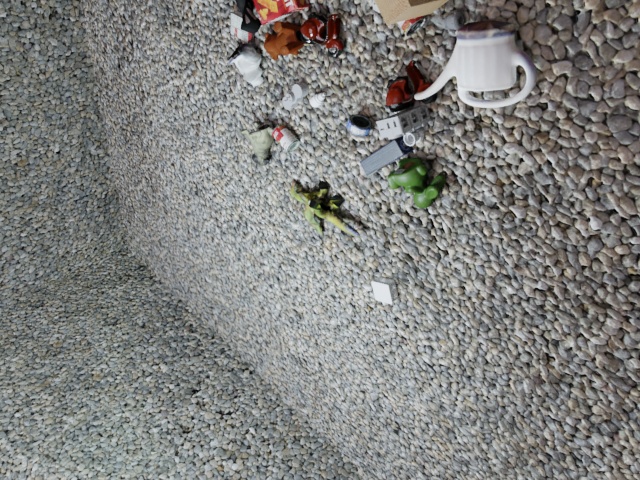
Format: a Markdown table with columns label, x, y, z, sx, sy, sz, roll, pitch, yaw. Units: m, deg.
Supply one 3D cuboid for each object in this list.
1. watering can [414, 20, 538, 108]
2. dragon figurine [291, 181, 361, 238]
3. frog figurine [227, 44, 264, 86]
| label | x | y | z | sx | sy | sz | roll | pitch | yaw |
| --- | --- | --- | --- | --- | --- | --- | --- | --- | --- |
| watering can | 0.401 | -0.465 | 1.378 | 0.349 | 0.105 | 0.220 | 11 | 122 | 36 |
| dragon figurine | 0.006 | -0.107 | 2.132 | 0.414 | 0.123 | 0.238 | 49 | 160 | 17 |
| frog figurine | -0.278 | -0.702 | 2.063 | 0.158 | 0.125 | 0.136 | 34 | 144 | -28 |
